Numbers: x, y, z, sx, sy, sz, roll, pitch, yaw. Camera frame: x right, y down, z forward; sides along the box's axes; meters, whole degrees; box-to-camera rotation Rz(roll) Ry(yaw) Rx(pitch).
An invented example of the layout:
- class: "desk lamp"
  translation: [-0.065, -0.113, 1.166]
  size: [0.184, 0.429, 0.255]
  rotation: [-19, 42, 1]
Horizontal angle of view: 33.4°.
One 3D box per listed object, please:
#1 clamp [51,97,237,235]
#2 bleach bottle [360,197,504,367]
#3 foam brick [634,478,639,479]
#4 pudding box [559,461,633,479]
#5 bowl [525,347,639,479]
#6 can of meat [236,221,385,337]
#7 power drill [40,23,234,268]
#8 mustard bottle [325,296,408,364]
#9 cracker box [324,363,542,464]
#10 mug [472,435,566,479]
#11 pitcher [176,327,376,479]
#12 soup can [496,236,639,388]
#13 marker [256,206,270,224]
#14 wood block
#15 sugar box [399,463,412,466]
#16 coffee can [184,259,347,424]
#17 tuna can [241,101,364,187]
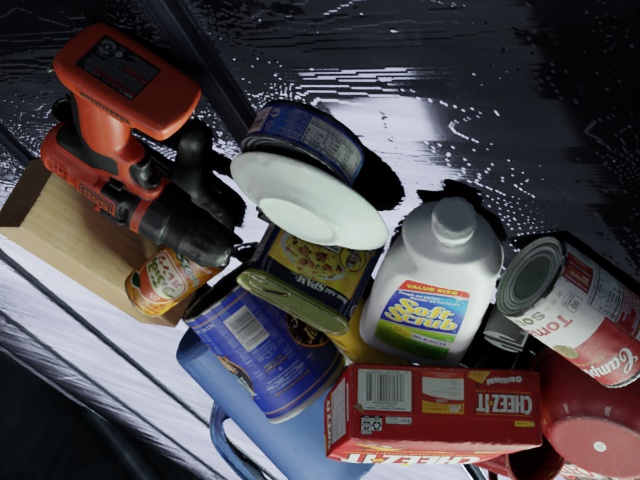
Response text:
- class: "clamp"
  translation: [-0.141, -0.054, 0.959]
  size: [0.165, 0.036, 0.210]
  rotation: [18, 156, 27]
- class: "bleach bottle"
  translation: [0.086, 0.030, 0.842]
  size: [0.102, 0.068, 0.251]
  rotation: [20, 158, 9]
- class: "foam brick"
  translation: [0.321, 0.199, 0.986]
  size: [0.051, 0.053, 0.078]
  rotation: [35, 160, -23]
- class: "pudding box"
  translation: [0.287, 0.238, 1.154]
  size: [0.090, 0.039, 0.114]
  rotation: [34, 160, -20]
- class: "bowl"
  translation: [0.246, 0.155, 0.907]
  size: [0.162, 0.055, 0.162]
  rotation: [18, 144, 13]
- class: "can of meat"
  translation: [-0.006, 0.020, 0.899]
  size: [0.102, 0.084, 0.057]
  rotation: [29, 161, -7]
- class: "power drill"
  translation: [-0.138, -0.066, 0.823]
  size: [0.184, 0.057, 0.188]
  rotation: [32, 150, 6]
- class: "mustard bottle"
  translation: [0.008, 0.058, 1.021]
  size: [0.096, 0.058, 0.191]
  rotation: [28, 168, 50]
- class: "cracker box"
  translation: [0.094, 0.165, 0.977]
  size: [0.164, 0.072, 0.214]
  rotation: [3, 164, -4]
- class: "mug"
  translation: [0.199, 0.217, 1.112]
  size: [0.093, 0.117, 0.082]
  rotation: [-4, -174, -33]
- class: "pitcher"
  translation: [-0.053, 0.181, 1.208]
  size: [0.242, 0.149, 0.145]
  rotation: [46, 149, -15]
- class: "soup can"
  translation: [0.185, 0.051, 0.757]
  size: [0.102, 0.068, 0.069]
  rotation: [34, 160, -18]
- class: "marker"
  translation: [-0.006, 0.001, 0.952]
  size: [0.121, 0.020, 0.020]
  rotation: [33, 160, -18]
- class: "wood block"
  translation: [-0.233, 0.004, 1.150]
  size: [0.205, 0.090, 0.091]
  rotation: [37, 159, -30]
- class: "sugar box"
  translation: [0.114, 0.195, 1.188]
  size: [0.048, 0.093, 0.176]
  rotation: [25, 162, -3]
- class: "coffee can"
  translation: [-0.055, 0.101, 1.087]
  size: [0.140, 0.102, 0.103]
  rotation: [51, 156, -10]
- class: "tuna can"
  translation: [-0.012, -0.063, 0.769]
  size: [0.086, 0.033, 0.086]
  rotation: [24, 161, 8]
